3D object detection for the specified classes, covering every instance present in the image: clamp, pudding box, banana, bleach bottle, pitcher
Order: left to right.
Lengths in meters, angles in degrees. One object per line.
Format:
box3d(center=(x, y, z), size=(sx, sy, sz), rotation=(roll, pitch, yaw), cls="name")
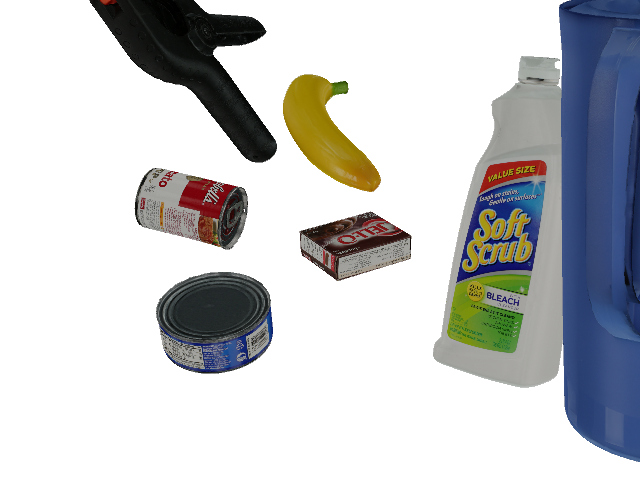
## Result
box3d(center=(-0.085, -0.122, 0.714), size=(0.039, 0.120, 0.171), rotation=(-30, -27, 28), cls="clamp")
box3d(center=(0.004, -0.102, 0.926), size=(0.069, 0.037, 0.198), rotation=(-2, 34, -7), cls="banana")
box3d(center=(0.044, 0.006, 1.335), size=(0.113, 0.039, 0.090), rotation=(-18, 29, -26), cls="pudding box")
box3d(center=(0.151, -0.018, 0.839), size=(0.103, 0.251, 0.067), rotation=(14, 16, 39), cls="bleach bottle")
box3d(center=(0.183, -0.006, 0.557), size=(0.149, 0.243, 0.145), rotation=(-4, 18, -9), cls="pitcher")

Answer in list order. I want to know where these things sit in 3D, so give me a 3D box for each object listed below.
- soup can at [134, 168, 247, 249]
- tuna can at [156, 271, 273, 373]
box3d(center=(-0.137, -0.035, 1.135), size=(0.102, 0.068, 0.068), rotation=(14, 4, 17), cls="soup can")
box3d(center=(-0.079, 0.062, 0.803), size=(0.086, 0.034, 0.086), rotation=(-3, 33, 2), cls="tuna can")
